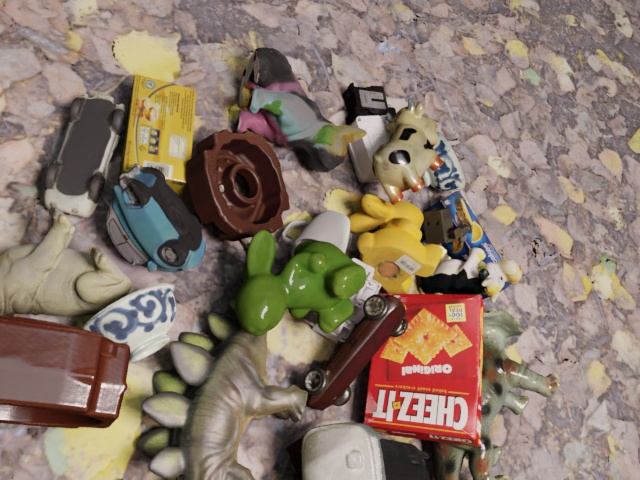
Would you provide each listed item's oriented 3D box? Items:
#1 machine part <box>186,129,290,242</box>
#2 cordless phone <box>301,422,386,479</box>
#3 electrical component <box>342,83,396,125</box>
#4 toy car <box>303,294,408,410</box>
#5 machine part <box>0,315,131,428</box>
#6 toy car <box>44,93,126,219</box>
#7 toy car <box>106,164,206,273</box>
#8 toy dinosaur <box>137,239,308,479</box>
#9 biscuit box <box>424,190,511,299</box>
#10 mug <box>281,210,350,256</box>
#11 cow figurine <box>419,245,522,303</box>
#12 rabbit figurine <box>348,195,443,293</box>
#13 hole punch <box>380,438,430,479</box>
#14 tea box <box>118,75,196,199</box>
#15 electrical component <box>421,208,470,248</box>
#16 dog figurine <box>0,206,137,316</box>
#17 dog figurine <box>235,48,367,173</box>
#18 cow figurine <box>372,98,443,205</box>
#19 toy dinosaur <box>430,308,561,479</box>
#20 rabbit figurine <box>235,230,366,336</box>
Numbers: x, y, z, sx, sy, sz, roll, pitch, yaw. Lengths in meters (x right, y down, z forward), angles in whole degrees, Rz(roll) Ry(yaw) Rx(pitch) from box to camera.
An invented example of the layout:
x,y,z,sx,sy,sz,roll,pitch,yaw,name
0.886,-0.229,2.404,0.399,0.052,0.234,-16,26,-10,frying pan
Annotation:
x,y,z,sx,sy,sz,roll,pitch,yaw,name
-0.124,-0.082,0.823,0.179,0.056,0.179,25,57,-45,machine part
-0.008,0.301,0.647,0.184,0.089,0.146,9,69,-40,cordless phone
0.107,-0.257,1.046,0.119,0.048,0.075,4,69,-23,electrical component
0.051,0.164,0.794,0.202,0.089,0.053,-50,52,0,toy car
-0.318,0.148,0.583,0.201,0.201,0.087,12,63,-21,machine part
-0.337,-0.127,0.774,0.073,0.056,0.202,13,63,-14,toy car
-0.238,-0.017,0.741,0.161,0.103,0.109,56,15,-22,toy car
-0.121,0.203,0.716,0.198,0.105,0.471,25,50,-10,toy dinosaur
0.279,0.011,1.010,0.059,0.063,0.202,-26,82,-31,biscuit box
-0.002,-0.003,0.877,0.110,0.080,0.107,17,39,17,mug
0.253,0.067,0.919,0.068,0.168,0.098,52,58,-35,cow figurine
0.124,-0.008,0.932,0.162,0.121,0.173,30,45,-2,rabbit figurine
0.095,0.356,0.777,0.142,0.092,0.116,14,34,-20,hole punch
-0.247,-0.155,0.820,0.098,0.068,0.169,11,65,-24,tea box
0.220,-0.020,0.977,0.045,0.102,0.078,-9,87,-32,electrical component
-0.351,0.075,0.671,0.172,0.121,0.190,43,72,0,dog figurine
-0.030,-0.217,0.933,0.219,0.108,0.191,16,61,-24,dog figurine
0.150,-0.161,0.933,0.127,0.085,0.195,53,45,-11,cow figurine
0.242,0.262,0.864,0.192,0.131,0.405,36,62,6,toy dinosaur
-0.046,0.059,0.739,0.170,0.121,0.159,-21,62,-33,rabbit figurine
